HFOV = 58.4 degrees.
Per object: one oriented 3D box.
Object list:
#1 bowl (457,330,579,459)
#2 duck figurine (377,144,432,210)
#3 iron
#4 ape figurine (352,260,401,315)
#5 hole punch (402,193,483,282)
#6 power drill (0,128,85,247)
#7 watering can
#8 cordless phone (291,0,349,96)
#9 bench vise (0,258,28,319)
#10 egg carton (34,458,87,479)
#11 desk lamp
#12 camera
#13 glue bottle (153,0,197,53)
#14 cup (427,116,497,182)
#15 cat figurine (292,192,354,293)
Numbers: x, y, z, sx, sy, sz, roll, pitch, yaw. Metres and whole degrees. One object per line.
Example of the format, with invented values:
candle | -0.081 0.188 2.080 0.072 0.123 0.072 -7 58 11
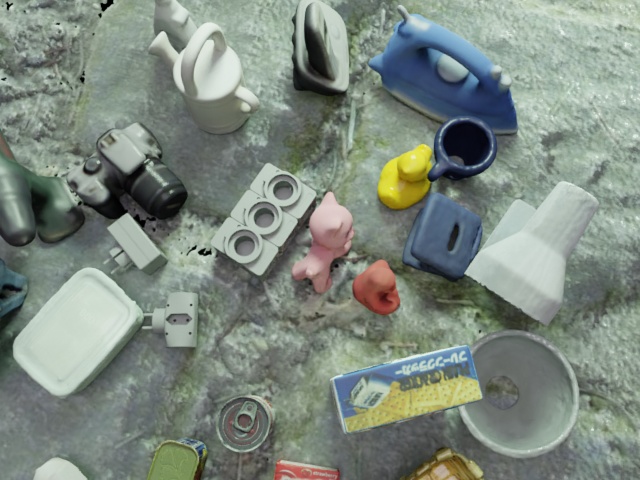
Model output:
bowl | 0.261 0.210 0.790 0.167 0.075 0.167 0 76 0
duck figurine | 0.132 -0.099 0.860 0.077 0.086 0.105 38 79 9
iron | 0.208 -0.258 0.871 0.258 0.141 0.119 31 78 7
ape figurine | 0.085 0.064 0.816 0.076 0.092 0.078 11 76 3
hole punch | 0.183 -0.004 0.834 0.101 0.091 0.109 20 77 5
power drill | -0.411 -0.067 0.786 0.076 0.208 0.229 -34 79 -8
watering can | -0.170 -0.242 0.838 0.173 0.194 0.101 9 76 2
cordless phone | 0.000 -0.316 0.862 0.094 0.185 0.147 -4 76 -1
bench vise | -0.486 0.096 0.740 0.121 0.220 0.207 -8 76 -2
egg carton | -0.334 0.369 0.751 0.150 0.069 0.107 41 80 9
desk lamp | 0.278 0.016 0.766 0.118 0.213 0.203 34 78 8
camera | -0.277 -0.087 0.847 0.136 0.101 0.143 43 80 10
glue bottle | -0.224 -0.335 0.871 0.078 0.173 0.037 23 77 6
cup | 0.200 -0.118 0.860 0.118 0.095 0.091 -43 80 -10
cat figurine | 0.008 0.003 0.818 0.067 0.118 0.128 24 77 6
